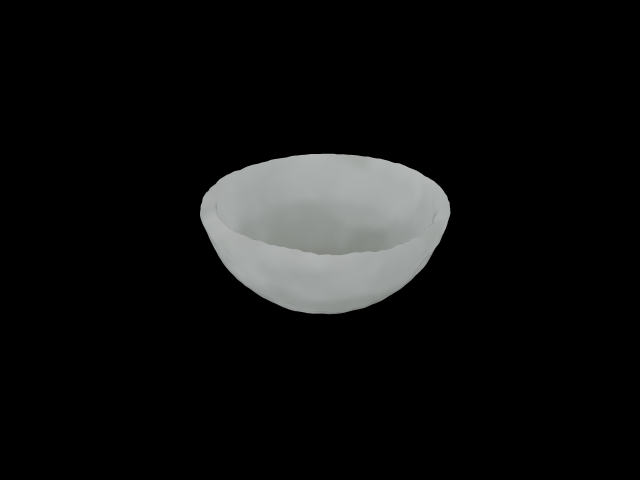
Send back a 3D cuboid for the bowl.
[{"bbox_3d":[0.004,0.001,0.400,0.167,0.075,0.167,0,29,0],"label":"bowl"}]
